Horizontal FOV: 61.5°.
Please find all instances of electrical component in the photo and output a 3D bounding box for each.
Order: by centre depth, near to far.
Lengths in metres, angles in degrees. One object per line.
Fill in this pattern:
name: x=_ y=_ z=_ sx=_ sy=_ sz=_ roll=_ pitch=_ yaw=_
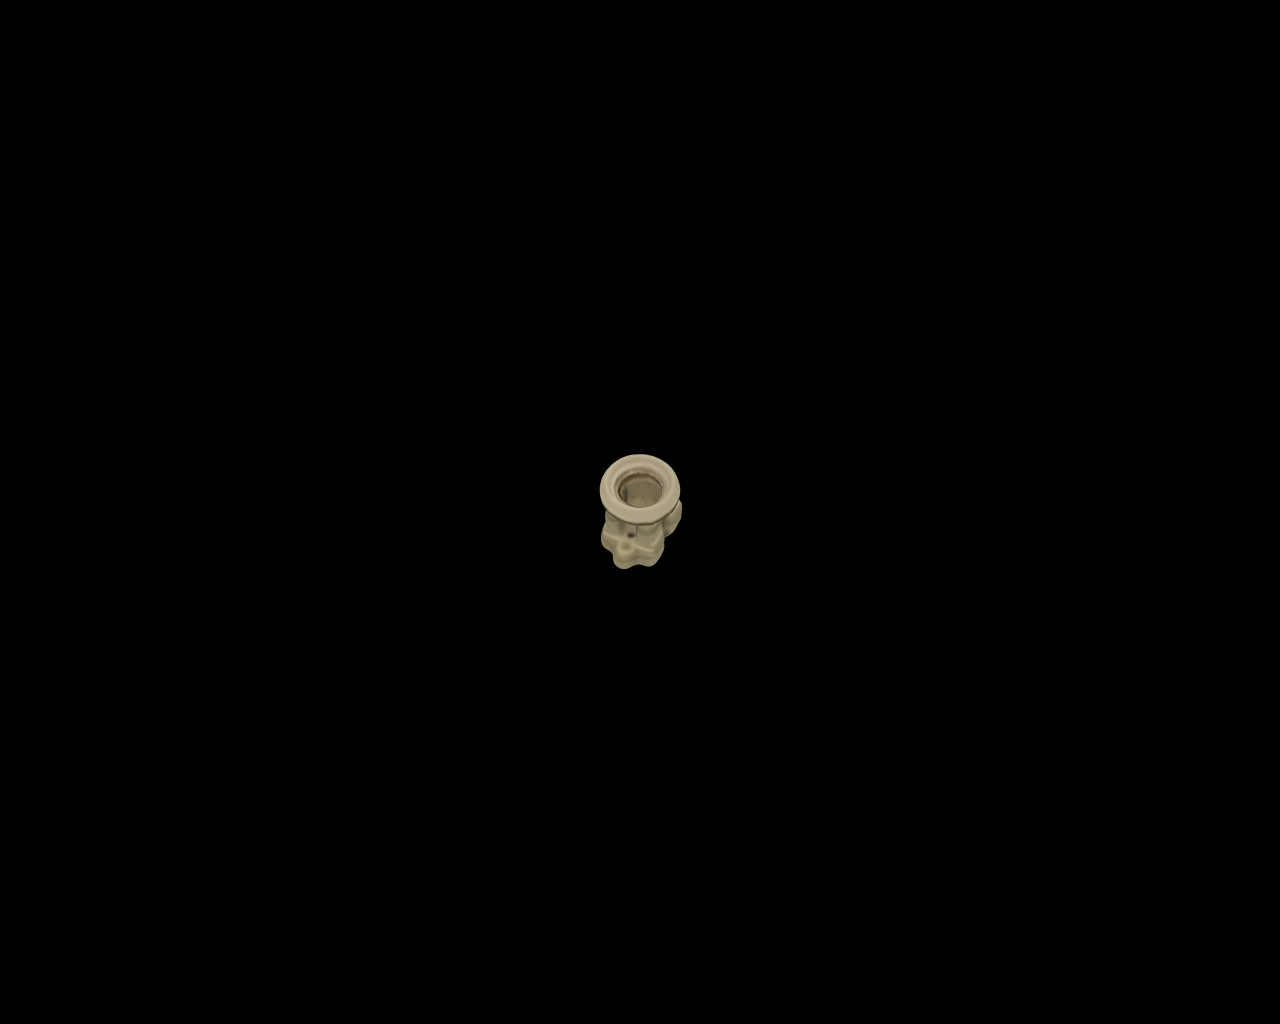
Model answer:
electrical component: x=0.001 y=-0.003 z=0.650 sx=0.048 sy=0.066 sz=0.055 roll=21 pitch=-32 yaw=14
